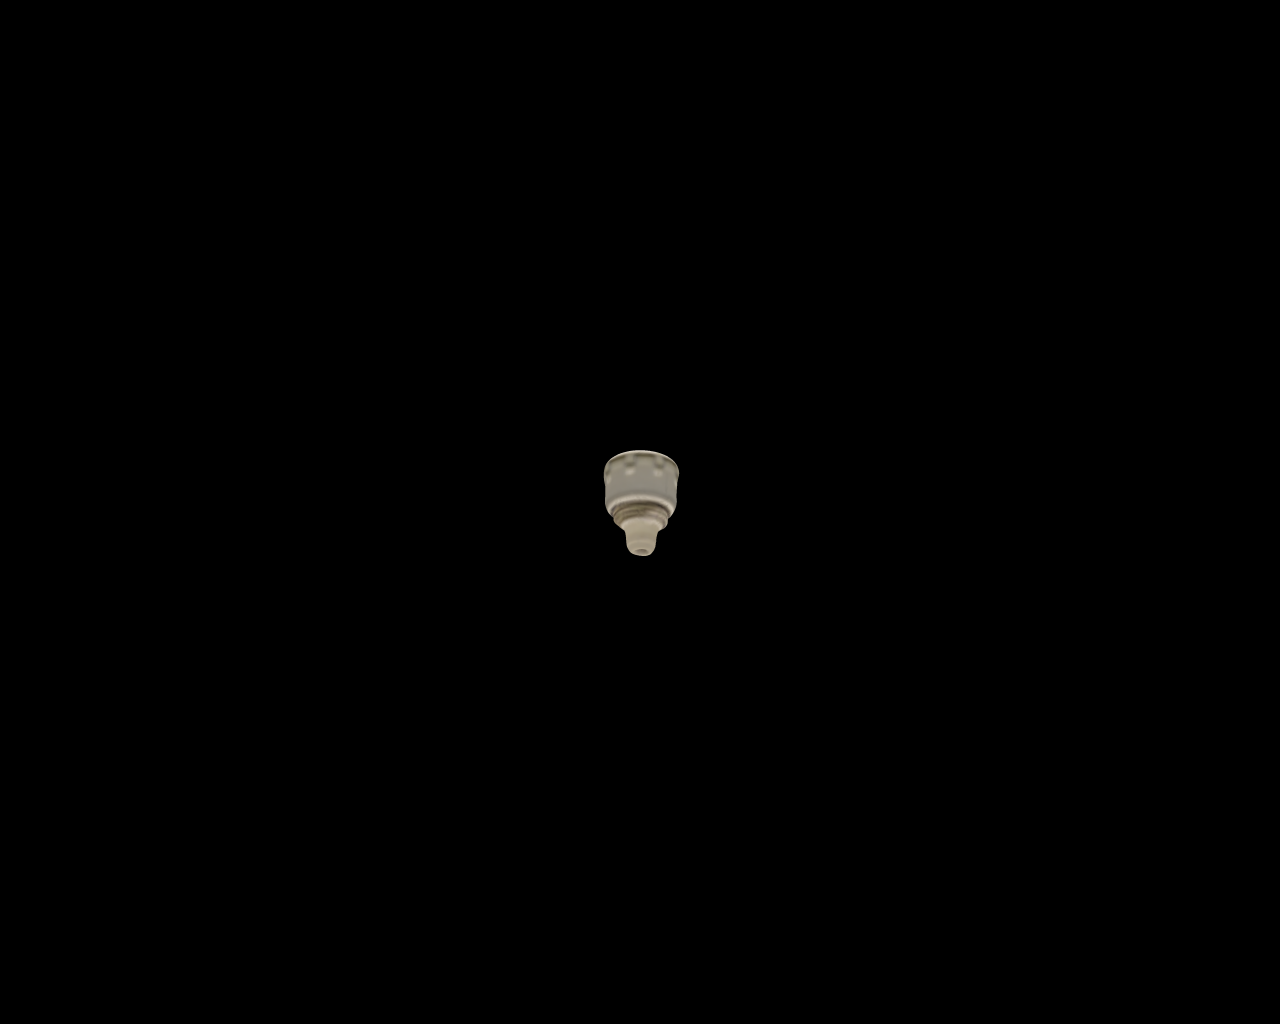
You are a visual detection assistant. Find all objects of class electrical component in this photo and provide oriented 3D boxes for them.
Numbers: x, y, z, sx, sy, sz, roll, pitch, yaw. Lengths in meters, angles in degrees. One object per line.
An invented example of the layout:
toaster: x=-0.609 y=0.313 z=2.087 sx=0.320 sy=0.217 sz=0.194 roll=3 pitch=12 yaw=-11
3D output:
electrical component: x=0.001 y=-0.003 z=0.650 sx=0.048 sy=0.062 sz=0.048 roll=0 pitch=-26 yaw=0
